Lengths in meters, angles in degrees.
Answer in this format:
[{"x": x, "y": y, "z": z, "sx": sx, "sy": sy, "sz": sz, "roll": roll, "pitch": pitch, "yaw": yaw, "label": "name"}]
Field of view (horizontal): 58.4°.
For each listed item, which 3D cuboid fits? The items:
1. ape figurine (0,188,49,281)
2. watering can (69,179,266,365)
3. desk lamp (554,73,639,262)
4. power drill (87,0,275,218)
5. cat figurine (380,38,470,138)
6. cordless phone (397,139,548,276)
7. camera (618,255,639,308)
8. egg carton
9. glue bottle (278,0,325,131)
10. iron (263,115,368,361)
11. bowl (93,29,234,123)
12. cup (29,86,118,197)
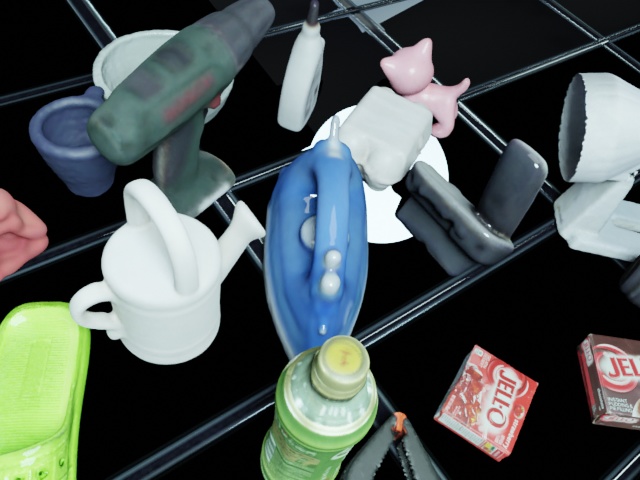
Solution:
[{"x": -0.310, "y": -0.013, "z": 0.557, "sx": 0.078, "sy": 0.092, "sz": 0.076, "roll": -2, "pitch": 54, "yaw": -13, "label": "ape figurine"}, {"x": -0.132, "y": 0.019, "z": 0.506, "sx": 0.100, "sy": 0.194, "sz": 0.173, "roll": 31, "pitch": 54, "yaw": 12, "label": "watering can"}, {"x": 0.359, "y": -0.086, "z": 0.676, "sx": 0.203, "sy": 0.213, "sz": 0.118, "roll": 12, "pitch": 52, "yaw": -2, "label": "desk lamp"}, {"x": -0.135, "y": -0.128, "z": 0.606, "sx": 0.075, "sy": 0.208, "sz": 0.230, "roll": 33, "pitch": 54, "yaw": 14, "label": "power drill"}, {"x": 0.142, "y": -0.216, "z": 0.787, "sx": 0.127, "sy": 0.118, "sz": 0.067, "roll": 18, "pitch": 52, "yaw": 2, "label": "cat figurine"}, {"x": 0.171, "y": -0.061, "z": 0.636, "sx": 0.094, "sy": 0.185, "sz": 0.147, "roll": -31, "pitch": 65, "yaw": -29, "label": "cordless phone"}, {"x": 0.431, "y": 0.057, "z": 0.657, "sx": 0.136, "sy": 0.101, "sz": 0.143, "roll": 37, "pitch": 55, "yaw": 16, "label": "camera"}, {"x": 0.081, "y": -0.133, "z": 0.744, "sx": 0.107, "sy": 0.069, "sz": 0.150, "roll": 27, "pitch": 53, "yaw": 9, "label": "egg carton"}, {"x": -0.018, "y": -0.224, "z": 0.724, "sx": 0.037, "sy": 0.173, "sz": 0.078, "roll": 21, "pitch": 52, "yaw": 5, "label": "glue bottle"}, {"x": 0.005, "y": 0.002, "z": 0.581, "sx": 0.119, "sy": 0.141, "sz": 0.258, "roll": 5, "pitch": 53, "yaw": -8, "label": "iron"}, {"x": -0.193, "y": -0.186, "z": 0.721, "sx": 0.167, "sy": 0.075, "sz": 0.167, "roll": 6, "pitch": 53, "yaw": -8, "label": "bowl"}, {"x": -0.258, "y": -0.104, "z": 0.634, "sx": 0.092, "sy": 0.095, "sz": 0.117, "roll": 8, "pitch": 53, "yaw": -6, "label": "cup"}]
